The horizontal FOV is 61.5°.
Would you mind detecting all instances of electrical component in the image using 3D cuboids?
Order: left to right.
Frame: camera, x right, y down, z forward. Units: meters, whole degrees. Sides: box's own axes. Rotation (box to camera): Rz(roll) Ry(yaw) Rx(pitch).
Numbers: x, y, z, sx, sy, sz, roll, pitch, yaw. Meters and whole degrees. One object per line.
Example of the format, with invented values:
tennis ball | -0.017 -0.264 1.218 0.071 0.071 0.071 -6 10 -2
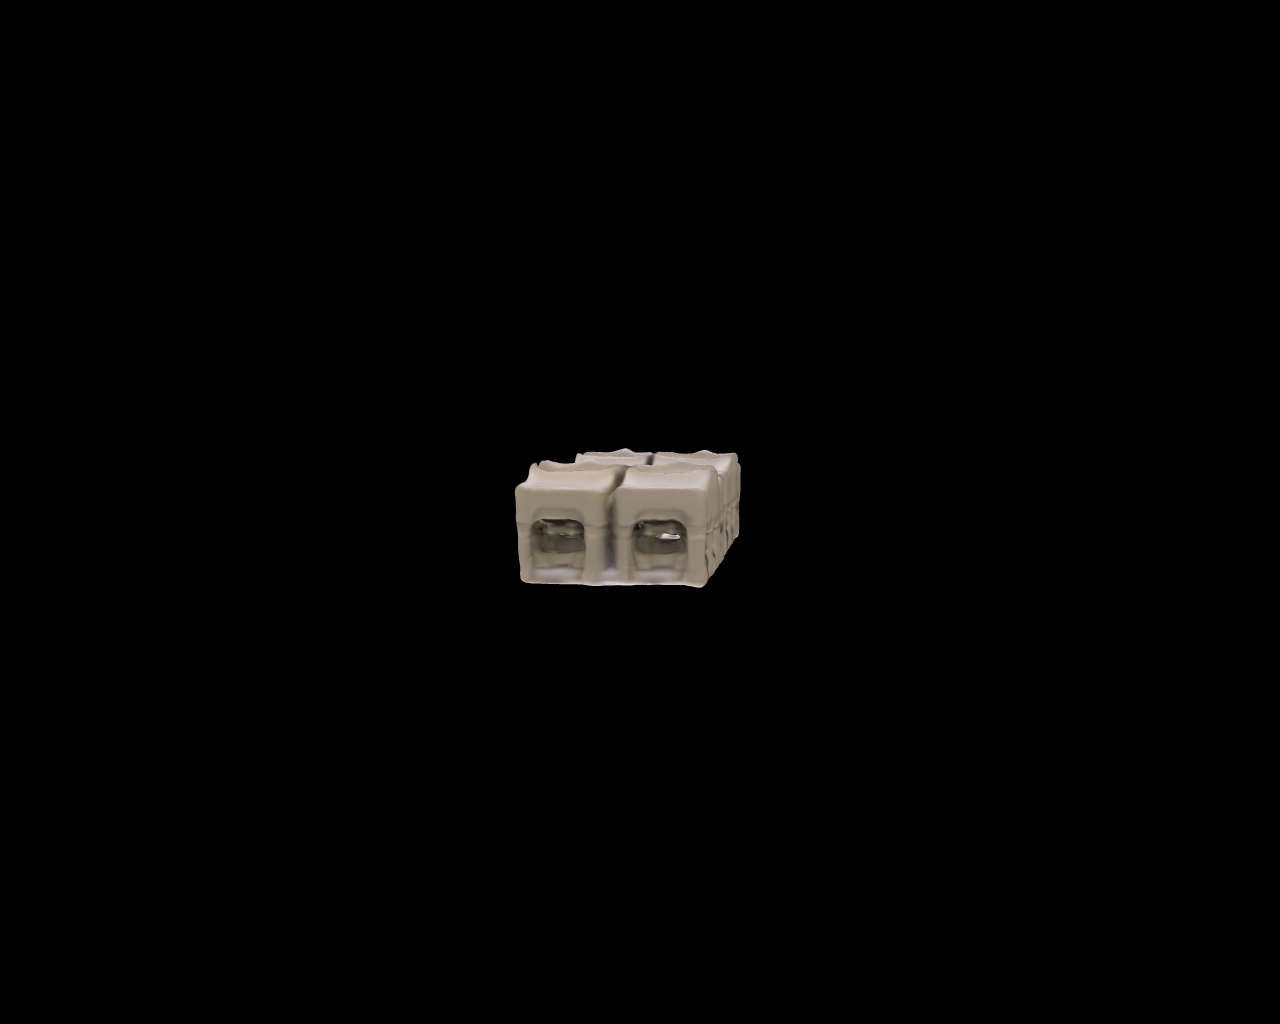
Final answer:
electrical component | 0.001 -0.003 0.650 0.105 0.060 0.186 1 7 11
